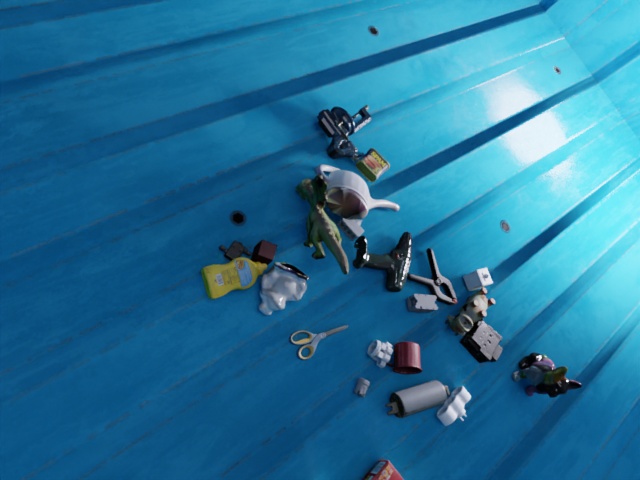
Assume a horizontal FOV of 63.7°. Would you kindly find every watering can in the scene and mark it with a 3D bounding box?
[{"bbox_3d":[0.133,-0.147,1.764,0.346,0.102,0.229,28,31,-11],"label":"watering can"}]

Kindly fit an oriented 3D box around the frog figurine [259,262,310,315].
[{"bbox_3d":[-0.118,0.152,1.549,0.136,0.124,0.159,25,96,-23],"label":"frog figurine"}]

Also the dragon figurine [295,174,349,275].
[{"bbox_3d":[0.005,-0.080,1.585,0.123,0.416,0.238,-16,116,-14],"label":"dragon figurine"}]
